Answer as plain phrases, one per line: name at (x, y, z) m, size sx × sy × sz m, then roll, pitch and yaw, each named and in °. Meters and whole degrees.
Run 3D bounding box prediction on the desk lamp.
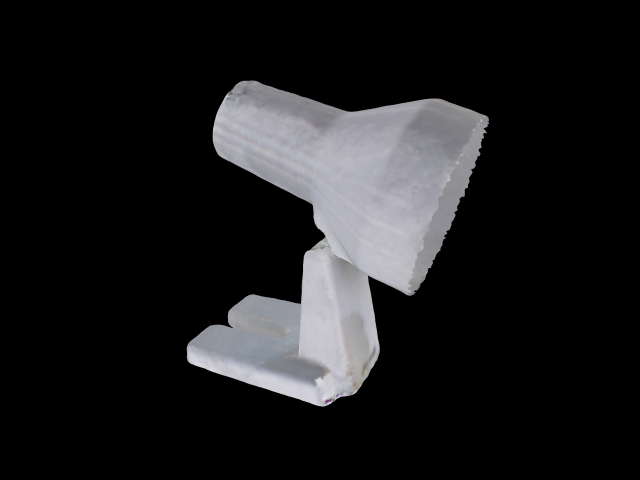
desk lamp at (0.004, 0.001, 0.400) m, size 0.202 × 0.214 × 0.118 m, roll 9°, pitch 24°, yaw 23°
